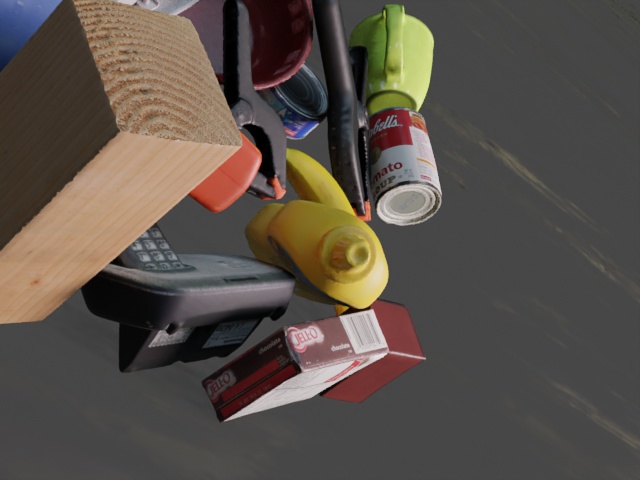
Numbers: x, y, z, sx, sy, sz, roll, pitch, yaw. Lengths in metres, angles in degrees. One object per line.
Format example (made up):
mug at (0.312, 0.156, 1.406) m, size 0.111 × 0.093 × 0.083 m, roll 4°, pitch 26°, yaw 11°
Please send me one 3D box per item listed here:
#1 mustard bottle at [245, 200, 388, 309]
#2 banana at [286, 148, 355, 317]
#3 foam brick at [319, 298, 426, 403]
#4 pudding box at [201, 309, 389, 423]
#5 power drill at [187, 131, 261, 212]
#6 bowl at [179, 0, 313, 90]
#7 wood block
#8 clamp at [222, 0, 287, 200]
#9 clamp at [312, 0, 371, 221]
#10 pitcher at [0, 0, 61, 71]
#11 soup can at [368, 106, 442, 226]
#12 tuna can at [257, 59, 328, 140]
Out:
mustard bottle at (0.002, 0.011, 0.797) m, size 0.096 × 0.058 × 0.192 m, roll 44°, pitch -10°, yaw -10°
banana at (0.007, -0.005, 0.945) m, size 0.069 × 0.037 × 0.198 m, roll -12°, pitch 66°, yaw -36°
foam brick at (0.034, 0.088, 0.849) m, size 0.051 × 0.078 × 0.053 m, roll 14°, pitch 47°, yaw -43°
pudding box at (-0.016, 0.090, 0.774) m, size 0.113 × 0.090 × 0.039 m, roll -2°, pitch 64°, yaw -53°
power drill at (-0.110, -0.076, 0.768) m, size 0.184 × 0.057 × 0.188 m, roll 39°, pitch -5°, yaw -28°
bowl at (-0.088, -0.201, 0.963) m, size 0.161 × 0.055 × 0.162 m, roll 10°, pitch 70°, yaw -28°
wood block at (-0.153, -0.037, 0.619) m, size 0.090 × 0.206 × 0.091 m, roll 2°, pitch 58°, yaw -50°
clamp at (-0.072, -0.115, 0.898) m, size 0.120 × 0.039 × 0.171 m, roll -44°, pitch 117°, yaw -18°
clamp at (0.029, -0.120, 1.026) m, size 0.164 × 0.036 × 0.210 m, roll 13°, pitch 71°, yaw -76°
pitcher at (-0.286, -0.191, 0.667) m, size 0.242 × 0.145 × 0.149 m, roll 14°, pitch 48°, yaw -40°
soup can at (0.081, -0.074, 1.067) m, size 0.068 × 0.069 × 0.102 m, roll 25°, pitch 43°, yaw -36°
tuna can at (-0.031, -0.140, 1.023) m, size 0.086 × 0.034 × 0.086 m, roll 31°, pitch 39°, yaw -29°
